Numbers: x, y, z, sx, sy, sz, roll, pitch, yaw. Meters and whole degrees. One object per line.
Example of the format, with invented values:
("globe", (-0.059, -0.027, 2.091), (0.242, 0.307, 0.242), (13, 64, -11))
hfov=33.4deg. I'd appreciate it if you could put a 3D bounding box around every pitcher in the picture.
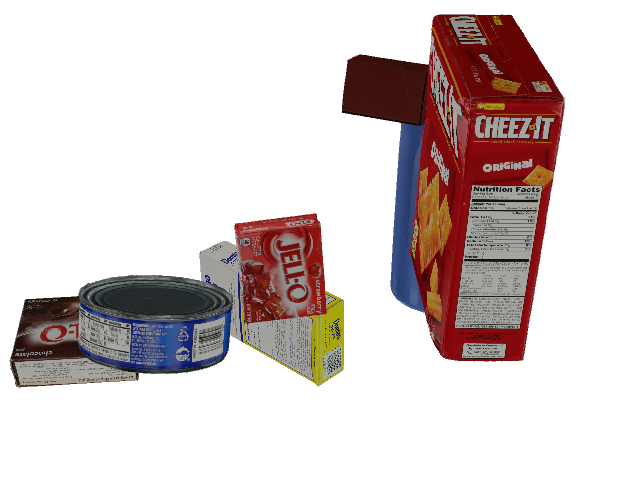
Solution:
("pitcher", (0.141, -0.037, 1.223), (0.149, 0.243, 0.145), (-4, 26, -20))

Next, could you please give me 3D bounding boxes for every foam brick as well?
("foam brick", (0.064, -0.141, 0.996), (0.078, 0.051, 0.053), (12, 18, 14))

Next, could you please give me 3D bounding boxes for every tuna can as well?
("tuna can", (-0.093, 0.046, 0.600), (0.086, 0.034, 0.086), (4, 12, -1))

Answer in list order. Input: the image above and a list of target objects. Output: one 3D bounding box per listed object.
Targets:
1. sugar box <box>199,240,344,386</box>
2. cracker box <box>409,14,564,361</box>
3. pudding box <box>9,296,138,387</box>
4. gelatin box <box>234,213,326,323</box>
("sugar box", (-0.053, 0.074, 1.125), (0.048, 0.093, 0.176), (-27, 41, -37))
("cracker box", (0.116, -0.041, 0.801), (0.072, 0.214, 0.164), (-1, 31, -4))
("pudding box", (-0.220, 0.091, 0.981), (0.113, 0.039, 0.090), (-5, 33, -2))
("gelatin box", (-0.034, 0.025, 0.926), (0.073, 0.089, 0.030), (-6, 25, -7))
